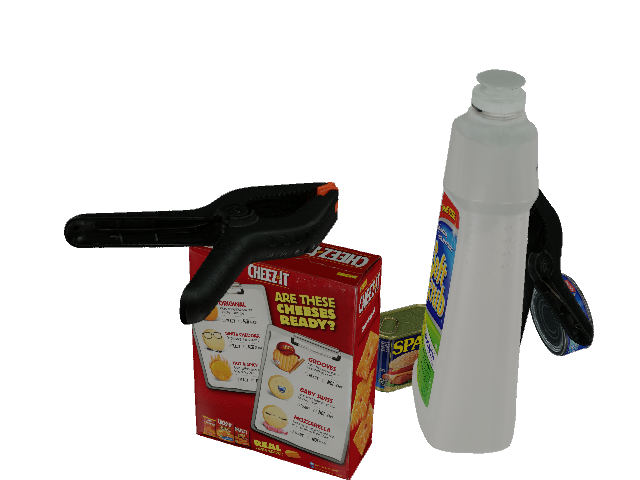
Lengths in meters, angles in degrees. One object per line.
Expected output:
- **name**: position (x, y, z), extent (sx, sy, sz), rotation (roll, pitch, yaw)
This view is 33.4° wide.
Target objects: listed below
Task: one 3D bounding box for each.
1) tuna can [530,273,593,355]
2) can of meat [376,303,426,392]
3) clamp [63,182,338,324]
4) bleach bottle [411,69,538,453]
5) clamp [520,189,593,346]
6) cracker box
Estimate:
- **tuna can**: position (0.260, 0.081, 1.158), extent (0.033, 0.086, 0.086), rotation (-17, 3, -11)
- **can of meat**: position (0.104, 0.136, 1.344), extent (0.101, 0.084, 0.058), rotation (-12, 29, -28)
- **clamp**: position (-0.075, -0.008, 0.803), extent (0.165, 0.036, 0.209), rotation (24, 34, 36)
- **bleach bottle**: position (0.101, 0.011, 0.680), extent (0.068, 0.251, 0.102), rotation (0, 30, -1)
- **clamp**: position (0.178, 0.031, 0.933), extent (0.120, 0.171, 0.039), rotation (-23, 8, -40)
- **cracker box**: position (-0.032, 0.101, 0.988), extent (0.164, 0.214, 0.072), rotation (13, 31, 20)
